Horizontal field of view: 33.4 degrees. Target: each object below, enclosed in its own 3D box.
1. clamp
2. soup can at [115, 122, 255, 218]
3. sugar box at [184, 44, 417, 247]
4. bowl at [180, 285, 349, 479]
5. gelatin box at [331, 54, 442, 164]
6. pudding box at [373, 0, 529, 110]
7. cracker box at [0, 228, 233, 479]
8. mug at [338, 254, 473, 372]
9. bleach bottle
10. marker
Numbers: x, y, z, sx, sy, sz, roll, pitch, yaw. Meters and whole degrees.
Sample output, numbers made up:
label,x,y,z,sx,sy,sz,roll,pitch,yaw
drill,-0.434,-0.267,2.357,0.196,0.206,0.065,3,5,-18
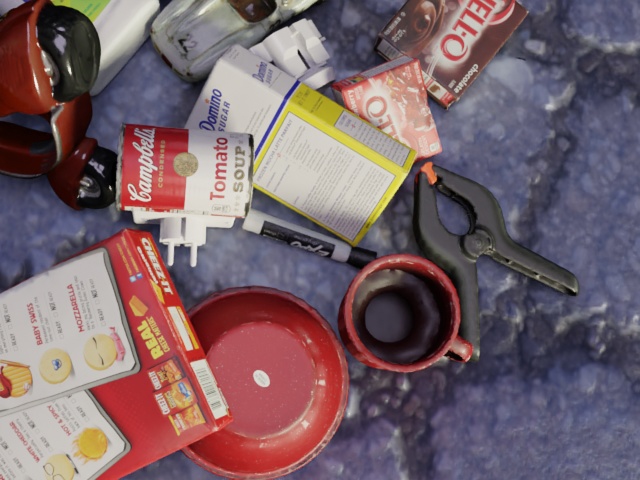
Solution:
label,x,y,z,sx,sy,sz,roll,pitch,yaw
clamp,0.126,0.016,0.909,0.120,0.039,0.171,-40,84,-18
soup can,-0.104,-0.053,0.824,0.102,0.068,0.068,4,80,-8
sugar box,-0.019,-0.077,0.878,0.176,0.093,0.048,33,37,0
bowl,-0.052,0.113,0.860,0.162,0.055,0.162,1,80,-8
gelatin box,0.057,-0.102,0.904,0.073,0.030,0.089,-23,115,-13
pudding box,0.115,-0.186,0.941,0.090,0.039,0.113,39,77,0
cracker box,-0.195,0.110,0.806,0.214,0.072,0.164,-27,84,7
mug,0.070,0.068,0.870,0.117,0.081,0.093,25,78,-3
bleach bottle,-0.259,-0.235,0.888,0.251,0.068,0.102,37,78,2
marker,-0.006,0.001,0.903,0.121,0.020,0.020,19,78,-4
